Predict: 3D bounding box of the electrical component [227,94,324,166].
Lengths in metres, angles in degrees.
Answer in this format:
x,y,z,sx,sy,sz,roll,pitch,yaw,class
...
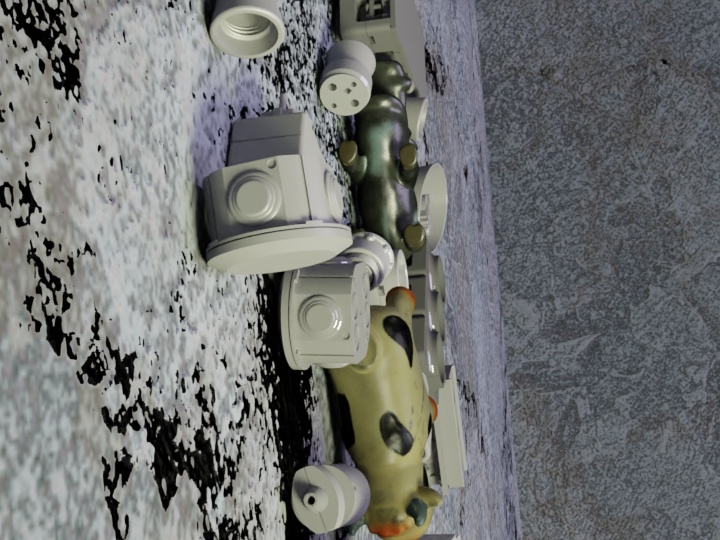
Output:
x,y,z,sx,sy,sz,roll,pitch,yaw,class
-0.049,-0.077,0.681,0.065,0.047,0.076,69,19,-54,electrical component

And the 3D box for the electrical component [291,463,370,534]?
x,y,z,sx,sy,sz,roll,pitch,yaw,class
-0.022,0.151,0.717,0.081,0.043,0.043,36,50,-75,electrical component

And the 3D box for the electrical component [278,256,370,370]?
x,y,z,sx,sy,sz,roll,pitch,yaw,class
-0.024,0.028,0.734,0.080,0.051,0.080,0,90,-79,electrical component

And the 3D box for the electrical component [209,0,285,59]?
x,y,z,sx,sy,sz,roll,pitch,yaw,class
-0.068,-0.166,0.646,0.044,0.044,0.065,65,17,-59,electrical component

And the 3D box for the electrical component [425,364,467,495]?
x,y,z,sx,sy,sz,roll,pitch,yaw,class
0.075,0.168,1.148,0.078,0.063,0.121,-58,141,-72,electrical component

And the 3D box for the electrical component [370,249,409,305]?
x,y,z,sx,sy,sz,roll,pitch,yaw,class
0.016,0.011,0.965,0.055,0.047,0.055,-5,90,-79,electrical component

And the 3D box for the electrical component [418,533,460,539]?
x,y,z,sx,sy,sz,roll,pitch,yaw,class
0.057,0.295,1.022,0.096,0.061,0.061,-16,99,-69,electrical component

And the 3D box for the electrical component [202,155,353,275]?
x,y,z,sx,sy,sz,roll,pitch,yaw,class
-0.047,-0.029,0.590,0.080,0.080,0.051,28,51,-77,electrical component

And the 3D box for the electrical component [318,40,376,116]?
x,y,z,sx,sy,sz,roll,pitch,yaw,class
-0.011,-0.164,0.918,0.055,0.045,0.045,-82,162,-48,electrical component

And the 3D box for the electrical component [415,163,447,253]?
x,y,z,sx,sy,sz,roll,pitch,yaw,class
0.063,-0.066,1.190,0.099,0.064,0.099,-5,90,-79,electrical component

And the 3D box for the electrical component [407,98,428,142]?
x,y,z,sx,sy,sz,roll,pitch,yaw,class
0.031,-0.155,1.068,0.044,0.065,0.044,13,90,-82,electrical component

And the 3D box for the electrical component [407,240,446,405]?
x,y,z,sx,sy,sz,roll,pitch,yaw,class
0.052,0.053,1.089,0.089,0.062,0.150,72,17,-48,electrical component

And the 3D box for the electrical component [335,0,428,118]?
x,y,z,sx,sy,sz,roll,pitch,yaw,class
0.021,-0.236,1.073,0.186,0.060,0.105,55,32,-68,electrical component

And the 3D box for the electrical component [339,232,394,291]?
x,y,z,sx,sy,sz,roll,pitch,yaw,class
0.000,0.000,0.903,0.062,0.048,0.048,-62,146,-58,electrical component

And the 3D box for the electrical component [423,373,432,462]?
x,y,z,sx,sy,sz,roll,pitch,yaw,class
0.034,0.126,0.983,0.059,0.054,0.095,-83,164,-46,electrical component
